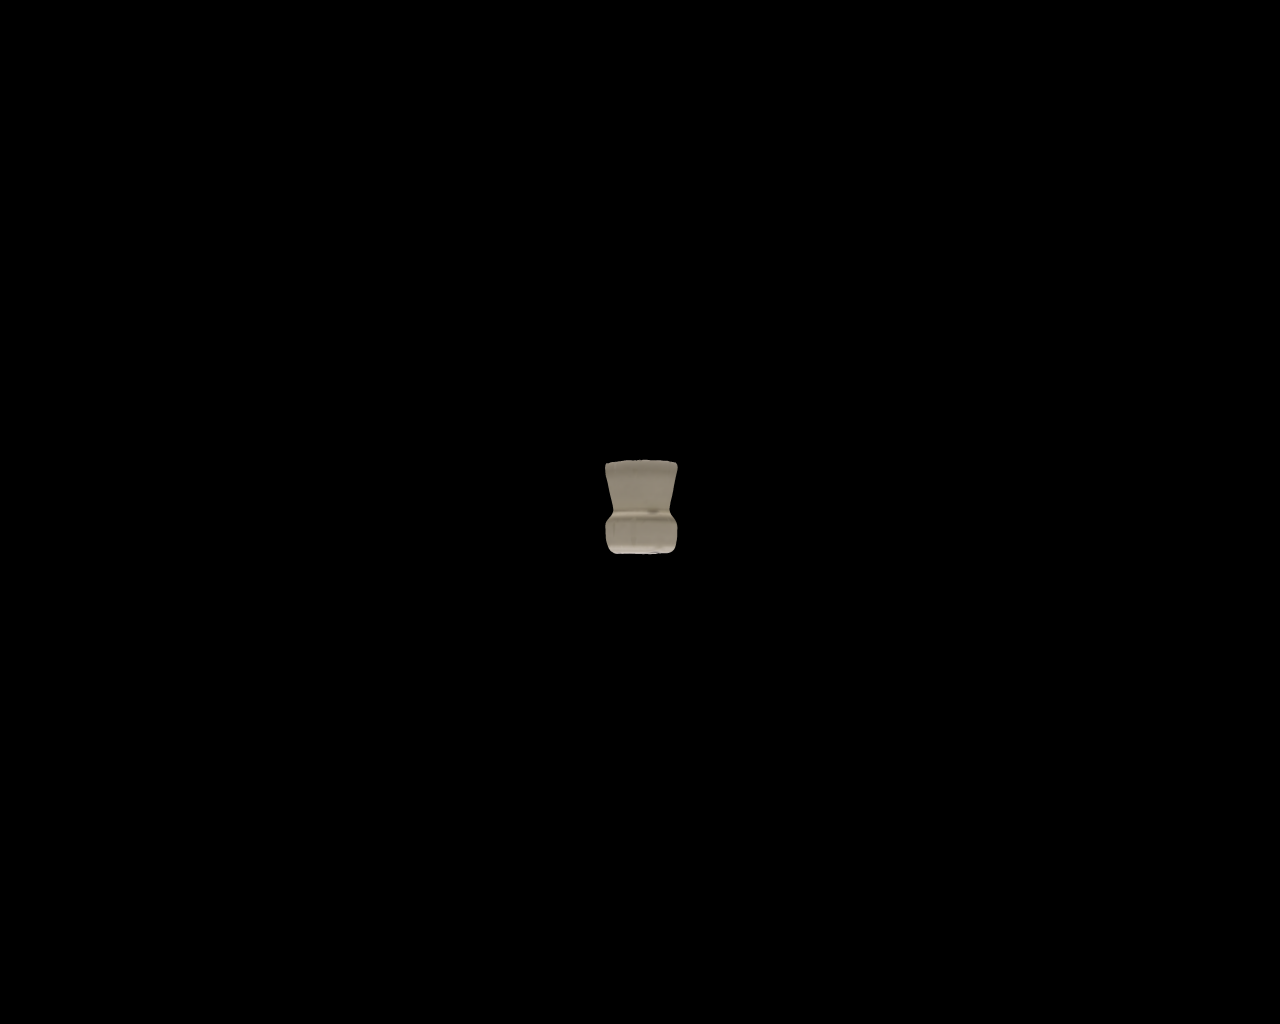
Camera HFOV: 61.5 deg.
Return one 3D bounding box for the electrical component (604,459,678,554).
[{"bbox_3d":[0.001,-0.003,0.650,0.045,0.055,0.045,0,-3,0],"label":"electrical component"}]
